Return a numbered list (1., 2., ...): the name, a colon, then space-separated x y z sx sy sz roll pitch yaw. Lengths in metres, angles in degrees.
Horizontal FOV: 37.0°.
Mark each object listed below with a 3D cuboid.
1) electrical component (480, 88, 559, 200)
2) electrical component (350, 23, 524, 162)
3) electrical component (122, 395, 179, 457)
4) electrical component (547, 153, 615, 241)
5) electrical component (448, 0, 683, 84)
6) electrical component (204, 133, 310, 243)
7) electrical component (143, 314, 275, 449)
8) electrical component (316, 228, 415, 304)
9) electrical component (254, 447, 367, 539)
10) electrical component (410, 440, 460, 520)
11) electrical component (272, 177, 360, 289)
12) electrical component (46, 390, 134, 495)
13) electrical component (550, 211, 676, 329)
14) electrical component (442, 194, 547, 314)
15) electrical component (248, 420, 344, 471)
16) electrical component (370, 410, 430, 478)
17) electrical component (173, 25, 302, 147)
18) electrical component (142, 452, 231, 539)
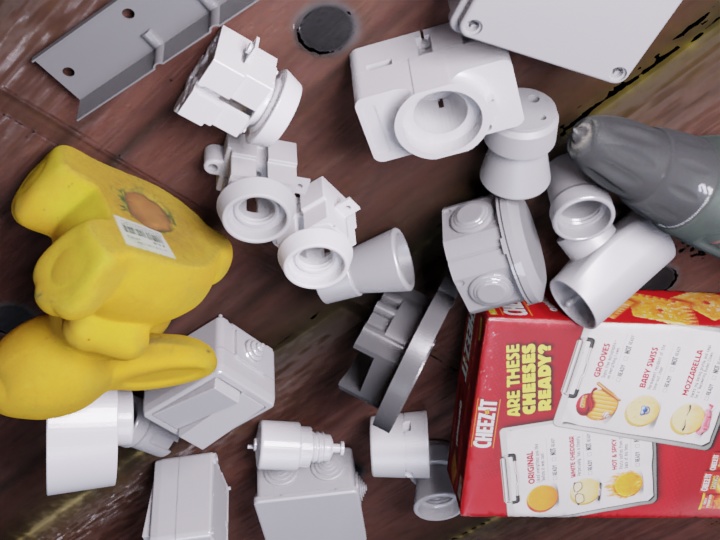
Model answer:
1. electrical component: 0.097 -0.077 0.660 0.045 0.045 0.055 -4 137 -2
2. electrical component: 0.044 -0.102 0.619 0.089 0.055 0.050 -14 137 9
3. electrical component: -0.172 0.126 0.856 0.040 0.040 0.046 -31 137 25
4. electrical component: 0.140 -0.048 0.695 0.040 0.046 0.040 -3 137 -3
5. electrical component: 0.114 -0.164 0.559 0.109 0.056 0.108 13 134 -19
6. electrical component: -0.064 -0.050 0.664 0.066 0.055 0.048 8 136 -15
7. electrical component: -0.107 0.084 0.801 0.096 0.061 0.062 -31 132 25
8. electrical component: 0.000 0.000 0.737 0.065 0.044 0.044 -14 137 16
9. electrical component: -0.043 0.201 0.943 0.100 0.048 0.099 -7 137 1
10. electrical component: 0.066 0.181 0.929 0.045 0.055 0.045 -3 137 -3
11. electrical component: -0.030 -0.022 0.699 0.066 0.055 0.048 -28 133 23
12. electrical component: -0.198 0.109 0.788 0.060 0.108 0.108 0 137 -16
13. electrical component: 0.159 -0.014 0.726 0.077 0.044 0.079 -39 94 -14
14. electrical component: 0.089 -0.013 0.705 0.051 0.080 0.080 -16 137 17
15. electrical component: -0.052 0.146 0.889 0.078 0.040 0.040 4 136 -11
16. electrical component: 0.033 0.145 0.887 0.047 0.055 0.055 -3 137 2
17. electrical component: -0.067 -0.102 0.617 0.055 0.048 0.066 27 129 -21
18. electrical component: -0.146 0.212 0.909 0.061 0.096 0.061 -8 137 3
